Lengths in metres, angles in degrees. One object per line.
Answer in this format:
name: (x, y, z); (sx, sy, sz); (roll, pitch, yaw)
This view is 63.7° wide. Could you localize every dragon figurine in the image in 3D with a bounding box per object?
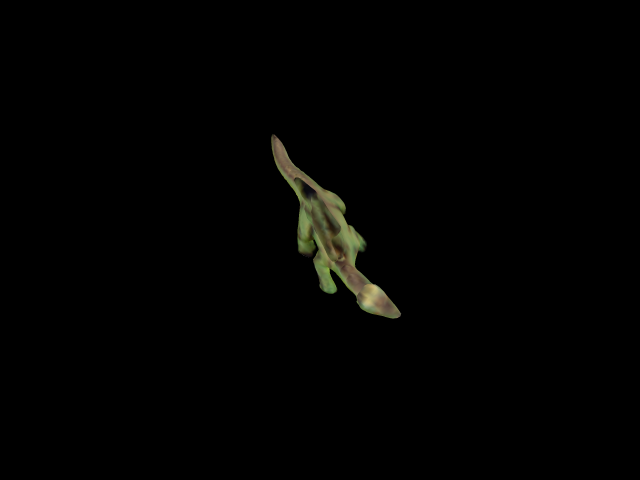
dragon figurine: (0.003, -0.043, 0.850); (0.122, 0.413, 0.240); (-31, -11, -6)
